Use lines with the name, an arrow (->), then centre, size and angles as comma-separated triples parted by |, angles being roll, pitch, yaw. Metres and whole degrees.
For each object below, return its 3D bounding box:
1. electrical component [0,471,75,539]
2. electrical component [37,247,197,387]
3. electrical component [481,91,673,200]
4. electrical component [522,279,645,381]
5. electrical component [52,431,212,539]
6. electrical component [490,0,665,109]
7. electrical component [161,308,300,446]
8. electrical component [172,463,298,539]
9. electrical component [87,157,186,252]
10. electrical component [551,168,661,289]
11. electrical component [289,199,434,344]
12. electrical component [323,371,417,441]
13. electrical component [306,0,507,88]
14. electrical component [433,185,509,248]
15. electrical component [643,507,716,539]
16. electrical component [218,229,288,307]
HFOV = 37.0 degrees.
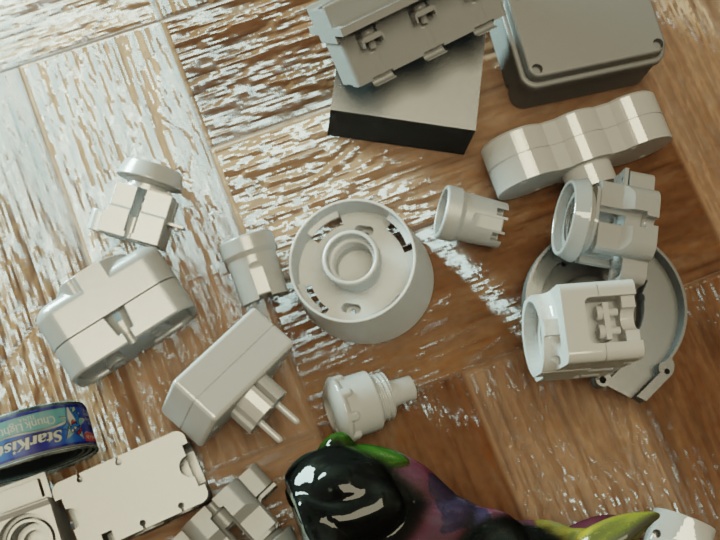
electrical component -> -0.247, 0.189, 0.690 | 0.121, 0.063, 0.078 | -19, 79, -8
electrical component -> -0.169, 0.029, 0.739 | 0.095, 0.053, 0.059 | -33, 81, -11
electrical component -> 0.165, -0.075, 0.789 | 0.138, 0.052, 0.073 | -18, 79, -9
electrical component -> 0.138, 0.040, 0.689 | 0.056, 0.089, 0.050 | -4, 77, -5
electrical component -> -0.148, 0.148, 0.710 | 0.089, 0.055, 0.050 | -23, 79, -9
electrical component -> 0.163, -0.175, 0.811 | 0.113, 0.057, 0.078 | -13, 78, -7
electrical component -> -0.075, 0.084, 0.721 | 0.076, 0.047, 0.083 | 41, 53, 6
electrical component -> -0.078, 0.176, 0.709 | 0.078, 0.058, 0.057 | -42, 80, -12
electrical component -> -0.154, -0.047, 0.763 | 0.066, 0.048, 0.055 | 16, 84, 0
electrical component -> 0.164, -0.030, 0.726 | 0.057, 0.058, 0.078 | 10, 76, -5
electrical component -> 0.000, 0.000, 0.766 | 0.099, 0.064, 0.099 | -3, 74, 9
electrical component -> 0.008, 0.090, 0.743 | 0.062, 0.048, 0.048 | -16, 78, -15
electrical component -> 0.034, -0.177, 0.740 | 0.121, 0.079, 0.063 | -28, 110, -10
electrical component -> 0.081, -0.037, 0.781 | 0.046, 0.040, 0.040 | 13, 76, -6
electrical component -> 0.225, 0.211, 0.724 | 0.079, 0.044, 0.077 | 19, 75, 15
electrical component -> -0.074, -0.001, 0.761 | 0.040, 0.040, 0.046 | -19, 84, -8
